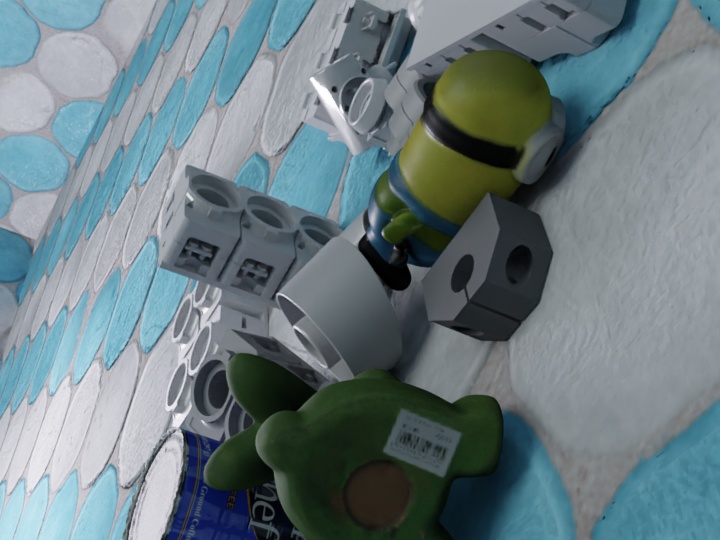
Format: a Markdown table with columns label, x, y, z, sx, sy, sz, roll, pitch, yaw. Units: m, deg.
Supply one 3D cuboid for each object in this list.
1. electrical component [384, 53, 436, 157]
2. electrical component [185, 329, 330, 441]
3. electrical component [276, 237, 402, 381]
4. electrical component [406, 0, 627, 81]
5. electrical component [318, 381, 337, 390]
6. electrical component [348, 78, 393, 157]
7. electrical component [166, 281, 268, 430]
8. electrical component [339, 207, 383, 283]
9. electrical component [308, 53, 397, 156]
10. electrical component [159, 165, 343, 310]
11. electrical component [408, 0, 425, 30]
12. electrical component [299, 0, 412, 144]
| label | x | y | z | sx | sy | sz | roll | pitch | yaw |
| --- | --- | --- | --- | --- | --- | --- | --- | --- | --- |
| electrical component | 0.045 | -0.100 | 0.810 | 0.073 | 0.052 | 0.138 | -54 | 25 | 32 |
| electrical component | -0.100 | 0.153 | 0.856 | 0.105 | 0.060 | 0.186 | 32 | 101 | 45 |
| electrical component | -0.012 | 0.034 | 0.764 | 0.064 | 0.099 | 0.099 | -39 | 17 | -14 |
| electrical component | 0.112 | -0.193 | 0.726 | 0.186 | 0.060 | 0.105 | -11 | 60 | 65 |
| electrical component | -0.020 | 0.112 | 0.760 | 0.043 | 0.043 | 0.081 | -91 | 21 | -45 |
| electrical component | 0.024 | -0.127 | 0.879 | 0.048 | 0.055 | 0.066 | -31 | 42 | 57 |
| electrical component | -0.143 | 0.072 | 1.083 | 0.105 | 0.060 | 0.186 | -54 | 25 | 32 |
| electrical component | 0.000 | 0.000 | 0.835 | 0.077 | 0.043 | 0.079 | -43 | 33 | 48 |
| electrical component | 0.007 | -0.152 | 0.930 | 0.079 | 0.077 | 0.044 | -36 | 13 | -21 |
| electrical component | -0.090 | -0.026 | 0.925 | 0.061 | 0.150 | 0.089 | -58 | 24 | 27 |
| electrical component | 0.064 | -0.205 | 0.884 | 0.040 | 0.040 | 0.046 | -56 | 31 | 29 |
| electrical component | -0.006 | -0.183 | 0.993 | 0.079 | 0.063 | 0.121 | 5 | 75 | 68 |
